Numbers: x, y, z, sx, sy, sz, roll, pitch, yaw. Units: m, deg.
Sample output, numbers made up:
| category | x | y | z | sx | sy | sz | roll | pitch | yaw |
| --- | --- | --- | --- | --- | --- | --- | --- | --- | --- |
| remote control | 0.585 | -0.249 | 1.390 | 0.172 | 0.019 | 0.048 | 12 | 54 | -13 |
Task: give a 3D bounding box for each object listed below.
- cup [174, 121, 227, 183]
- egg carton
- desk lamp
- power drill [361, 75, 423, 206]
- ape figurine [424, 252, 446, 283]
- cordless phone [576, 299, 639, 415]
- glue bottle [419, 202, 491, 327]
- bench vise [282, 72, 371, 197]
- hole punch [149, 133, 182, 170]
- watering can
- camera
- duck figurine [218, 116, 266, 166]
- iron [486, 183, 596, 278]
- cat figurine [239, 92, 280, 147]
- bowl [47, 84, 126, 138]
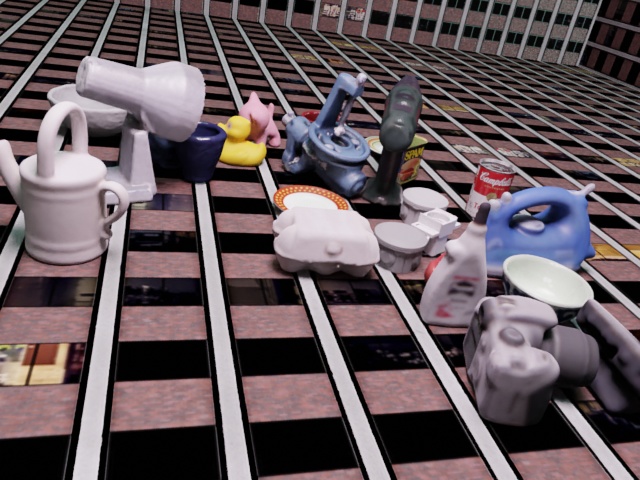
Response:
| category | x | y | z | sx | sy | sz | roll | pitch | yaw |
| --- | --- | --- | --- | --- | --- | --- | --- | --- | --- |
| cup | -0.222 | -0.153 | 0.993 | 0.117 | 0.095 | 0.092 | 21 | 30 | 18 |
| egg carton | 0.007 | 0.003 | 0.815 | 0.150 | 0.069 | 0.107 | 4 | 29 | -12 |
| desk lamp | -0.287 | -0.170 | 0.876 | 0.204 | 0.213 | 0.117 | -11 | 35 | -34 |
| power drill | 0.135 | -0.179 | 1.046 | 0.075 | 0.208 | 0.229 | 13 | 28 | 4 |
| ape figurine | 0.190 | 0.038 | 0.792 | 0.077 | 0.092 | 0.076 | 23 | 30 | 21 |
| cordless phone | 0.371 | 0.095 | 0.652 | 0.094 | 0.185 | 0.147 | 1 | 30 | -17 |
| glue bottle | 0.180 | 0.031 | 0.715 | 0.078 | 0.173 | 0.037 | 3 | 29 | -13 |
| bench vise | 0.006 | -0.207 | 1.040 | 0.207 | 0.220 | 0.122 | 21 | 30 | 18 |
| hole punch | -0.264 | -0.189 | 1.049 | 0.100 | 0.091 | 0.109 | 29 | 33 | 31 |
| watering can | -0.325 | -0.076 | 0.711 | 0.173 | 0.194 | 0.100 | 2 | 29 | -15 |
| camera | 0.241 | 0.126 | 0.638 | 0.137 | 0.101 | 0.143 | 11 | 28 | 0 |
| duck figurine | -0.153 | -0.194 | 1.102 | 0.104 | 0.086 | 0.077 | 11 | 28 | 1 |
| iron | 0.320 | -0.024 | 0.897 | 0.259 | 0.141 | 0.118 | -3 | 31 | -24 |
| cat figurine | -0.125 | -0.244 | 1.169 | 0.067 | 0.118 | 0.128 | 19 | 29 | 16 |
| bowl | -0.432 | -0.243 | 1.105 | 0.167 | 0.075 | 0.167 | 8 | 28 | -4 |
